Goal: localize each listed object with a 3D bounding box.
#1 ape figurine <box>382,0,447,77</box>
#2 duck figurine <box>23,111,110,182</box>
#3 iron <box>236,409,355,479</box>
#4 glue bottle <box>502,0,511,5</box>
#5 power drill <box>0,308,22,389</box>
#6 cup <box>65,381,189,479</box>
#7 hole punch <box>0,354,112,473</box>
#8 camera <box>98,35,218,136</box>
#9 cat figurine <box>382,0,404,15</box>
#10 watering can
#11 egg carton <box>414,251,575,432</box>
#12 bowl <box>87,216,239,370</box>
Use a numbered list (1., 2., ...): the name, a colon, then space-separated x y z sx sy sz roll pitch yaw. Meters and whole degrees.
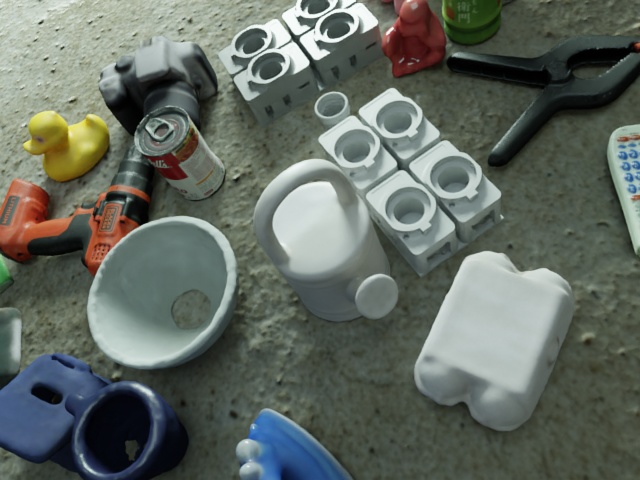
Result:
1. ape figurine: 0.113 -0.247 0.676 0.077 0.092 0.076 28 75 27
2. duck figurine: -0.341 -0.137 0.760 0.104 0.086 0.077 -40 59 -5
3. iron: -0.018 0.235 0.439 0.118 0.142 0.257 -30 59 0
4. glue bottle: 0.200 -0.361 0.662 0.037 0.173 0.078 -28 59 2
5. power drill: -0.416 0.083 0.597 0.075 0.209 0.229 -19 60 7
6. cup: -0.177 0.183 0.540 0.117 0.095 0.092 20 71 25
7. hole punch: -0.271 0.168 0.579 0.108 0.091 0.101 16 69 23
8. camera: -0.210 -0.181 0.734 0.143 0.101 0.136 -16 60 8
9. cat figurine: 0.127 -0.370 0.720 0.128 0.118 0.067 -40 59 -5
10. watering can: 0.006 0.000 0.521 0.172 0.194 0.101 24 73 26
11. egg carton: 0.155 0.085 0.506 0.107 0.069 0.150 20 71 25
12. bowl: -0.153 0.063 0.607 0.167 0.075 0.167 -7 62 13
